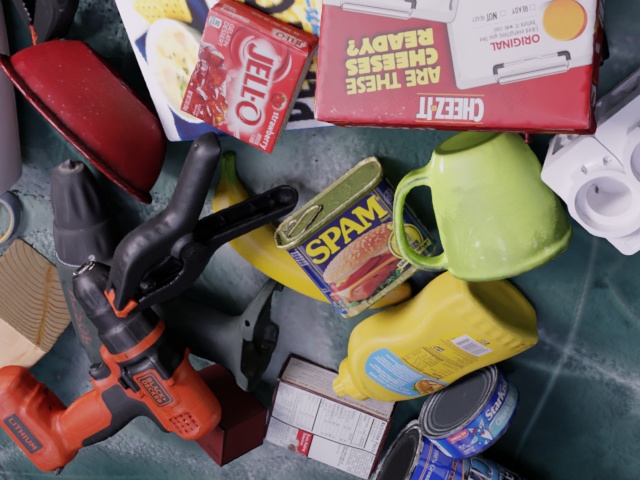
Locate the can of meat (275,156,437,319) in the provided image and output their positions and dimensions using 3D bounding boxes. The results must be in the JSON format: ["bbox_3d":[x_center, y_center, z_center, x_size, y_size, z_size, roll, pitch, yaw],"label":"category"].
[{"bbox_3d":[0.030,0.000,0.838,0.102,0.057,0.084,-37,110,7],"label":"can of meat"}]

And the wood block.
[{"bbox_3d":[-0.329,0.103,1.052,0.090,0.090,0.206,41,128,-11],"label":"wood block"}]

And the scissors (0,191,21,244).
[{"bbox_3d":[-0.358,0.001,1.039,0.096,0.016,0.202,45,128,-11],"label":"scissors"}]

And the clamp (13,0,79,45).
[{"bbox_3d":[-0.221,-0.233,0.779,0.165,0.036,0.210,44,152,22],"label":"clamp"}]

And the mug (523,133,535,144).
[{"bbox_3d":[0.119,-0.132,0.712,0.081,0.093,0.117,19,101,14],"label":"mug"}]

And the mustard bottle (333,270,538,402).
[{"bbox_3d":[0.081,0.091,0.895,0.096,0.058,0.192,30,134,-31],"label":"mustard bottle"}]

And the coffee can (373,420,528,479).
[{"bbox_3d":[0.124,0.238,0.951,0.140,0.102,0.103,29,130,-6],"label":"coffee can"}]

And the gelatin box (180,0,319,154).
[{"bbox_3d":[-0.050,-0.113,0.734,0.073,0.030,0.089,26,130,2],"label":"gelatin box"}]

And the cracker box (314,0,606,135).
[{"bbox_3d":[0.089,-0.172,0.638,0.164,0.072,0.214,4,93,19],"label":"cracker box"}]

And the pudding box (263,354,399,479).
[{"bbox_3d":[0.009,0.166,0.996,0.113,0.039,0.090,19,128,6],"label":"pudding box"}]

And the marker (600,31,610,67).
[{"bbox_3d":[0.174,-0.169,0.700,0.020,0.020,0.121,-3,123,24],"label":"marker"}]

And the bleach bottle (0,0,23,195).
[{"bbox_3d":[-0.304,-0.158,0.874,0.103,0.068,0.251,15,125,15],"label":"bleach bottle"}]

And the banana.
[{"bbox_3d":[-0.018,0.010,0.894,0.197,0.037,0.070,35,128,-5],"label":"banana"}]

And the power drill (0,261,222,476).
[{"bbox_3d":[-0.202,0.119,0.929,0.188,0.057,0.184,-24,110,26],"label":"power drill"}]

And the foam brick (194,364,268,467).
[{"bbox_3d":[-0.095,0.164,1.008,0.078,0.051,0.053,39,137,33],"label":"foam brick"}]

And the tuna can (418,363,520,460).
[{"bbox_3d":[0.126,0.142,0.900,0.033,0.086,0.086,44,128,-16],"label":"tuna can"}]

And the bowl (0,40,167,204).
[{"bbox_3d":[-0.170,-0.103,0.827,0.055,0.162,0.162,-44,103,1],"label":"bowl"}]

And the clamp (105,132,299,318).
[{"bbox_3d":[-0.097,-0.003,0.842,0.120,0.039,0.172,24,117,-42],"label":"clamp"}]
